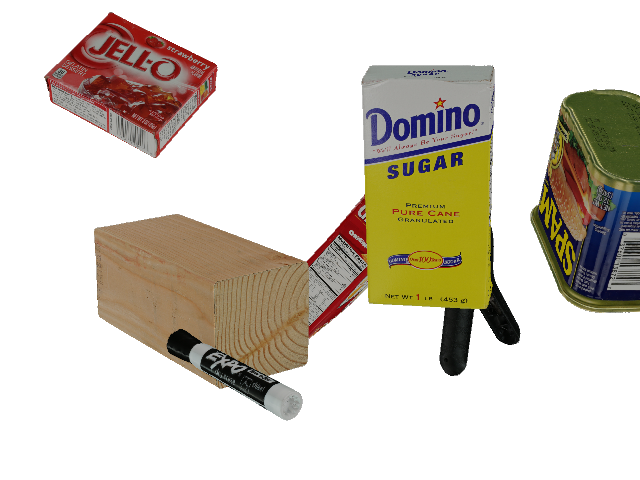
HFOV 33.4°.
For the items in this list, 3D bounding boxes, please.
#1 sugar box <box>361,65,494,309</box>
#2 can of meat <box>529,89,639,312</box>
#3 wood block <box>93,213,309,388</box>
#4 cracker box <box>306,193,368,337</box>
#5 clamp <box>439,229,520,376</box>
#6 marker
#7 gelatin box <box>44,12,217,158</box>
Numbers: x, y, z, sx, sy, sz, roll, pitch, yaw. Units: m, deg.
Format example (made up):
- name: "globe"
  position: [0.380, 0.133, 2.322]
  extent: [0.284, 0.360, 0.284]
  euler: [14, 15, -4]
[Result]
- name: "sugar box"
  position: [0.080, -0.038, 0.782]
  extent: [0.093, 0.176, 0.048]
  euler: [1, 25, 12]
- name: "can of meat"
  position: [0.159, -0.024, 0.592]
  extent: [0.057, 0.084, 0.102]
  euler: [0, 37, -6]
- name: "wood block"
  position: [-0.106, 0.045, 0.913]
  extent: [0.090, 0.090, 0.206]
  euler: [-11, 19, -36]
- name: "cracker box"
  position: [0.048, 0.010, 1.276]
  extent: [0.214, 0.072, 0.164]
  euler: [-48, -8, 33]
- name: "clamp"
  position: [0.131, 0.037, 0.971]
  extent: [0.039, 0.171, 0.120]
  euler: [-11, 12, 35]
- name: "marker"
  position: [-0.059, 0.084, 0.683]
  extent: [0.020, 0.020, 0.121]
  euler: [0, 16, -45]
- name: "gelatin box"
  position: [-0.125, -0.105, 0.710]
  extent: [0.089, 0.073, 0.030]
  euler: [28, -32, 12]
